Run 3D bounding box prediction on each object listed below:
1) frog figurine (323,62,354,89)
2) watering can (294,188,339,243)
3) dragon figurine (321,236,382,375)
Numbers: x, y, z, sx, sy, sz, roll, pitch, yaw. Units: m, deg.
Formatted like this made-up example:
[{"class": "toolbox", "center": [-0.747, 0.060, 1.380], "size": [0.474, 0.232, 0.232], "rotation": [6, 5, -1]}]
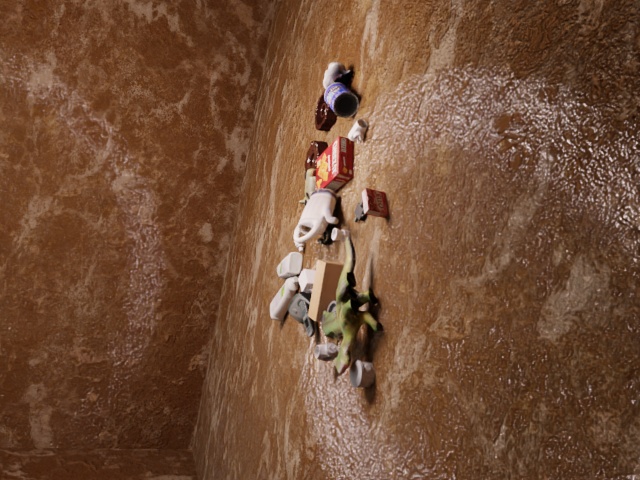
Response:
[{"class": "frog figurine", "center": [0.057, -0.669, 2.130], "size": [0.162, 0.123, 0.134], "rotation": [-131, 33, -50]}, {"class": "watering can", "center": [0.006, -0.098, 1.949], "size": [0.344, 0.103, 0.229], "rotation": [-25, 37, 56]}, {"class": "dragon figurine", "center": [0.064, 0.214, 1.614], "size": [0.238, 0.121, 0.420], "rotation": [-44, 40, 39]}]
